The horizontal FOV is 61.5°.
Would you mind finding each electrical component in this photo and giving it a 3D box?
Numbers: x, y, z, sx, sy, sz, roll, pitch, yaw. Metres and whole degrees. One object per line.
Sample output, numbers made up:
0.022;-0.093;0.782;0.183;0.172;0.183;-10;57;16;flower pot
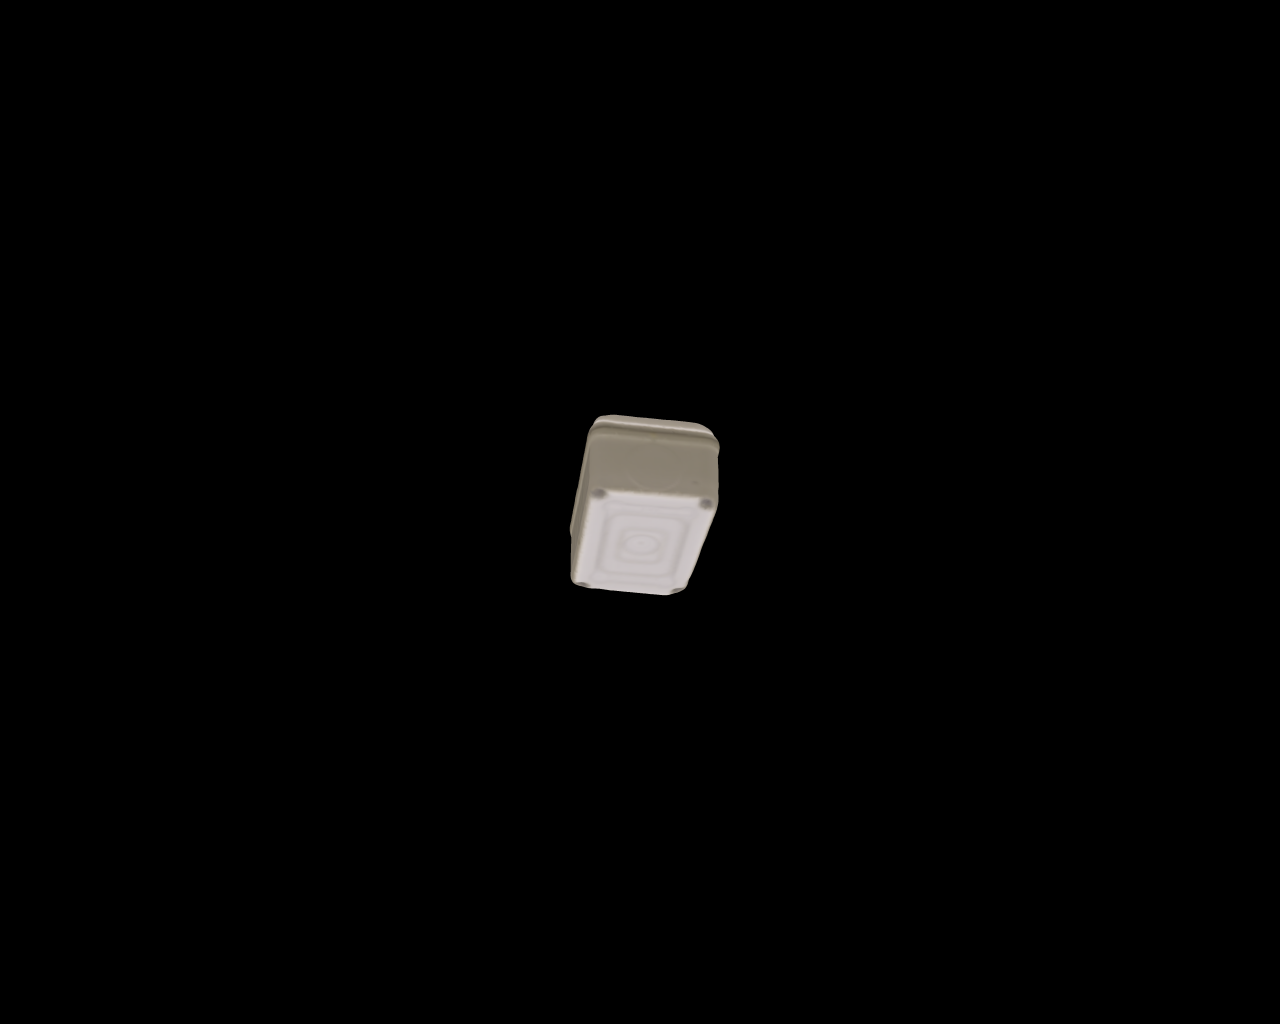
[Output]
0.001;-0.003;0.650;0.078;0.057;0.113;5;-36;-8;electrical component
